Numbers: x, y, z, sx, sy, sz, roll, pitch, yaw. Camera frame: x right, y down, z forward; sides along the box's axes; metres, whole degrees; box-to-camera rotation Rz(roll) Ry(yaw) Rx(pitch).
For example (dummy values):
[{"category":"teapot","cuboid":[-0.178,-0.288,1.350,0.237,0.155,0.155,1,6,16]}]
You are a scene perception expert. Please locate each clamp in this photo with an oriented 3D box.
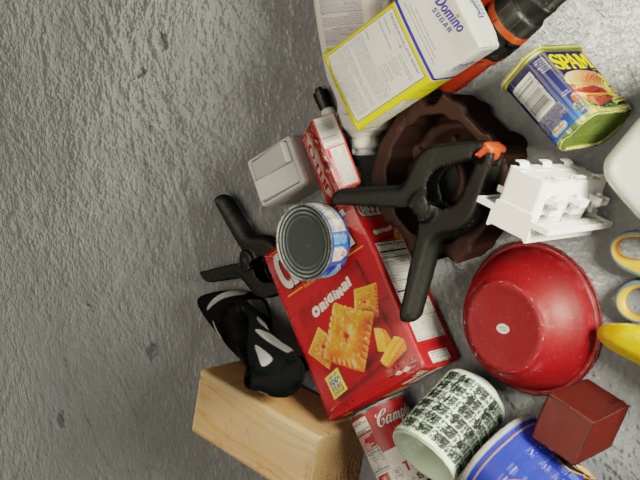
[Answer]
[{"category":"clamp","cuboid":[0.112,-0.023,1.078,0.210,0.036,0.164,-36,74,39]},{"category":"clamp","cuboid":[-0.086,0.013,1.347,0.172,0.039,0.120,17,112,37]}]

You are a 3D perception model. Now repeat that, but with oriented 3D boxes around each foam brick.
[{"category":"foam brick","cuboid":[0.251,0.175,1.026,0.053,0.078,0.051,34,117,35]}]

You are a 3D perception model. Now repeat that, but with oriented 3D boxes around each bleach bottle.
[{"category":"bleach bottle","cuboid":[0.038,-0.220,1.179,0.103,0.067,0.251,6,103,45]}]

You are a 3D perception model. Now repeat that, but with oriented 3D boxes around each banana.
[{"category":"banana","cuboid":[0.334,0.137,0.969,0.198,0.037,0.070,52,125,25]}]

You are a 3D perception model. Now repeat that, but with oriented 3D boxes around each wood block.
[{"category":"wood block","cuboid":[-0.052,0.230,1.310,0.206,0.090,0.090,23,111,39]}]

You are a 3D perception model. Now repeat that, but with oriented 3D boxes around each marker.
[{"category":"marker","cuboid":[0.020,-0.123,1.239,0.020,0.020,0.121,-32,75,41]}]

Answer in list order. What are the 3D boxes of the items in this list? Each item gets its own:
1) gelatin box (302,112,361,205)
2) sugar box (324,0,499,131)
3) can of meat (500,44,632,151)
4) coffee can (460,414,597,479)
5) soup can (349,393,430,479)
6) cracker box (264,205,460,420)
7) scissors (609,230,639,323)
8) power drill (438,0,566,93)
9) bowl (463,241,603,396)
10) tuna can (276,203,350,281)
[{"category":"gelatin box","cuboid":[0.012,-0.089,1.202,0.073,0.030,0.089,130,121,-74]},{"category":"sugar box","cuboid":[0.089,-0.190,1.072,0.177,0.048,0.093,-29,82,39]},{"category":"can of meat","cuboid":[0.230,-0.131,0.985,0.084,0.101,0.058,55,129,20]},{"category":"coffee can","cuboid":[0.222,0.256,1.048,0.140,0.102,0.103,45,124,29]},{"category":"soup can","cuboid":[0.085,0.232,1.198,0.069,0.068,0.102,-38,71,40]},{"category":"cracker box","cuboid":[0.041,0.075,1.213,0.164,0.071,0.214,-35,71,40]},{"category":"scissors","cuboid":[0.346,0.055,0.961,0.202,0.016,0.096,29,117,37]},{"category":"power drill","cuboid":[0.149,-0.267,1.069,0.185,0.057,0.188,-37,71,40]},{"category":"bowl","cuboid":[0.200,0.083,1.076,0.162,0.055,0.162,8,102,43]},{"category":"tuna can","cuboid":[-0.008,0.001,1.177,0.086,0.033,0.086,6,99,43]}]
